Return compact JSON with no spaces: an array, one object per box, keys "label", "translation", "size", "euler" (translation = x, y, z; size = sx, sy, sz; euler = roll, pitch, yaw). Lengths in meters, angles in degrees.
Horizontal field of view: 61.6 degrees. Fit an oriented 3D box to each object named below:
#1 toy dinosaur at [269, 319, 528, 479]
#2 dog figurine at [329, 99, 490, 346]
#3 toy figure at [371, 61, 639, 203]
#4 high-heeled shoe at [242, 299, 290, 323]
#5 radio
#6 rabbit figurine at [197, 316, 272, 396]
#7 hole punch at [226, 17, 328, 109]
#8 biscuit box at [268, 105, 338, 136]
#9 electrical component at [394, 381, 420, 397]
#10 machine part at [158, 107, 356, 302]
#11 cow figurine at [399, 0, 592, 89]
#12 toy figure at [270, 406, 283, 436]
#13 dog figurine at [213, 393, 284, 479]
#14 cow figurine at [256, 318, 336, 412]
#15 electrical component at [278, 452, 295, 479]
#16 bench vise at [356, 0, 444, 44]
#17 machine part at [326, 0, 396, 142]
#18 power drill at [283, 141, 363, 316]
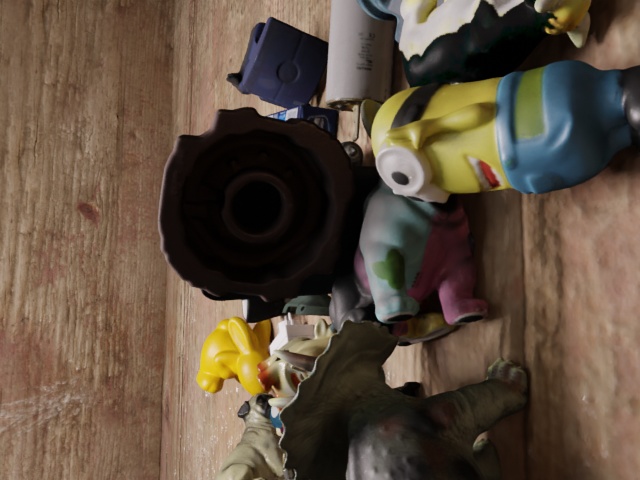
[{"label":"toy dinosaur","translation":[0.079,0.202,0.349],"size":[0.405,0.192,0.131],"euler":[-112,30,-46]},{"label":"dog figurine","translation":[0.075,-0.021,0.500],"size":[0.191,0.108,0.219],"euler":[134,139,-61]},{"label":"toy figure","translation":[0.121,-0.071,0.359],"size":[0.180,0.082,0.089],"euler":[-8,35,33]},{"label":"high-heeled shoe","translation":[-0.096,0.048,0.857],"size":[0.248,0.086,0.145],"euler":[113,142,-72]},{"label":"radio","translation":[-0.023,-0.011,0.572],"size":[0.073,0.230,0.131],"euler":[-141,53,-65]},{"label":"rabbit figurine","translation":[-0.137,0.223,1.009],"size":[0.173,0.122,0.162],"euler":[21,98,52]},{"label":"hole punch","translation":[-0.053,-0.261,0.805],"size":[0.092,0.142,0.115],"euler":[21,96,62]},{"label":"biscuit box","translation":[-0.041,-0.169,0.842],"size":[0.203,0.063,0.059],"euler":[-162,76,-66]},{"label":"electrical component","translation":[0.071,0.201,0.524],"size":[0.047,0.075,0.119],"euler":[131,134,-55]},{"label":"machine part","translation":[-0.057,-0.032,0.479],"size":[0.056,0.179,0.179],"euler":[-136,52,-69]},{"label":"cow figurine","translation":[0.130,-0.155,0.383],"size":[0.167,0.068,0.098],"euler":[-7,69,53]},{"label":"toy figure","translation":[-0.032,0.256,0.779],"size":[0.154,0.058,0.064],"euler":[144,135,-64]},{"label":"dog figurine","translation":[-0.118,0.336,0.848],"size":[0.191,0.172,0.121],"euler":[54,126,46]},{"label":"cow figurine","translation":[-0.014,0.162,0.690],"size":[0.085,0.127,0.195],"euler":[52,169,3]},{"label":"electrical component","translation":[-0.007,0.288,0.679],"size":[0.078,0.102,0.045],"euler":[58,151,13]},{"label":"bench vise","translation":[0.073,-0.298,0.481],"size":[0.241,0.129,0.223],"euler":[43,149,38]},{"label":"machine part","translation":[0.048,-0.236,0.615],"size":[0.079,0.079,0.243],"euler":[-170,84,-67]},{"label":"power drill","translation":[-0.001,-0.002,0.705],"size":[0.232,0.086,0.207],"euler":[157,109,-69]}]
